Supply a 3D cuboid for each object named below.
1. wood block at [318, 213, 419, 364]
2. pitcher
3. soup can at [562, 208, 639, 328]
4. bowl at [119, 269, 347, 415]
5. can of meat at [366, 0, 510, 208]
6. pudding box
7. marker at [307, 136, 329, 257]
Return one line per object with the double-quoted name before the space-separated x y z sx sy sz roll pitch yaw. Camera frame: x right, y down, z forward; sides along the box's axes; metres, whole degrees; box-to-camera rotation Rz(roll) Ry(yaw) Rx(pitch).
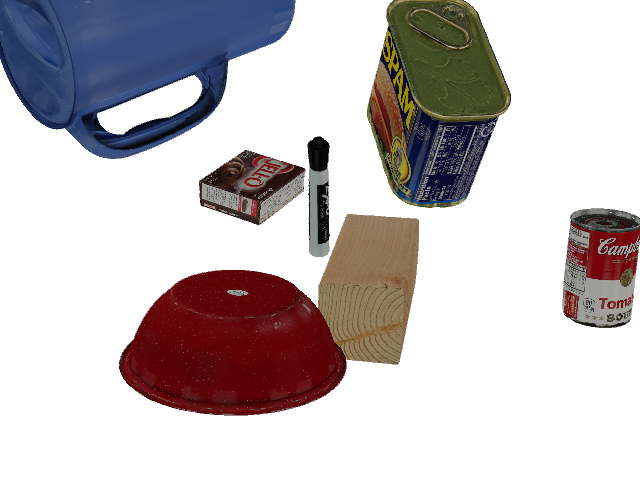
"wood block" 0.057 0.049 1.201 0.091 0.090 0.206 5 23 8
"pitcher" -0.138 -0.181 0.902 0.242 0.149 0.145 -25 43 -34
"soup can" 0.275 0.027 1.046 0.068 0.102 0.068 1 18 0
"bowl" -0.060 0.062 0.751 0.162 0.055 0.162 2 19 -1
"can of meat" 0.066 -0.082 0.641 0.057 0.102 0.084 -4 -37 -13
"pudding box" -0.084 -0.067 1.325 0.090 0.039 0.113 18 35 23
"marker" -0.002 -0.038 0.942 0.020 0.121 0.020 0 37 0
